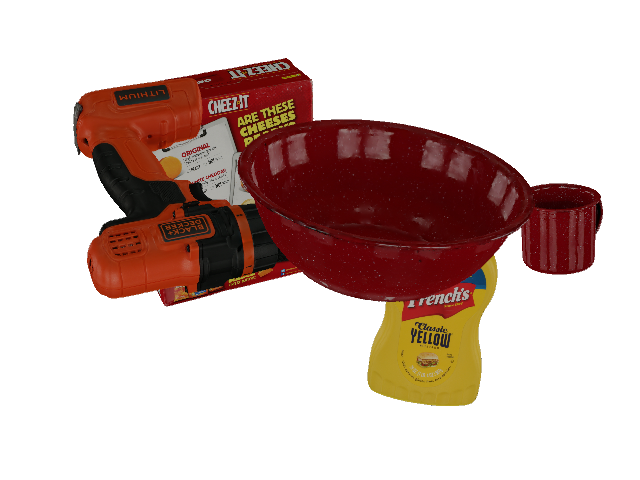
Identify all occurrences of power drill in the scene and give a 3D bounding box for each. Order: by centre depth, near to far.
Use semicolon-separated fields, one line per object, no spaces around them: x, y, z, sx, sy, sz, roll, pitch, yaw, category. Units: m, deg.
-0.098;-0.044;0.799;0.184;0.057;0.188;-11;47;-21;power drill

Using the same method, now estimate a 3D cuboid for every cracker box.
-0.092;-0.057;1.038;0.164;0.214;0.072;-14;34;-19;cracker box

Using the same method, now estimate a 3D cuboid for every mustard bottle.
0.098;0.041;0.895;0.096;0.192;0.058;8;17;5;mustard bottle

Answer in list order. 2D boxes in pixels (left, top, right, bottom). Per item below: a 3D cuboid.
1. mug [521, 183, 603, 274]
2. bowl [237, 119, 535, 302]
0.280;-0.016;1.222;0.117;0.081;0.093;-20;26;-34;mug
0.033;-0.012;0.588;0.162;0.055;0.162;6;27;-3;bowl
